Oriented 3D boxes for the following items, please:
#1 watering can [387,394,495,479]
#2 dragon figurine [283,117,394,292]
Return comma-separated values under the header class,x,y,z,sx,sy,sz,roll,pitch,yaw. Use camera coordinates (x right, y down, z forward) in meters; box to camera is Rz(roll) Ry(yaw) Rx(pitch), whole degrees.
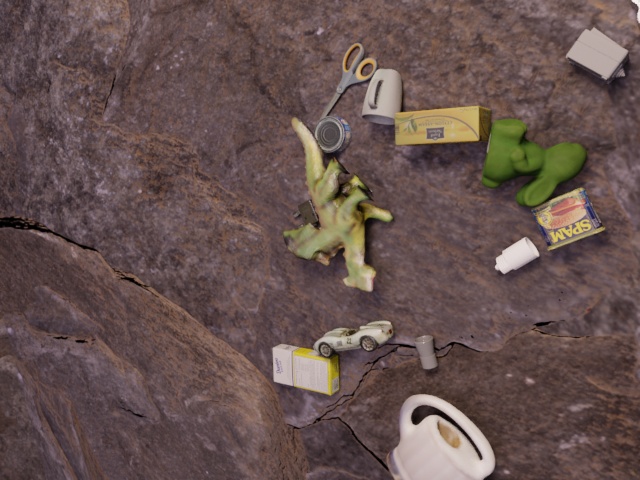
class,x,y,z,sx,sy,sz,roll,pitch,yaw
watering can,0.282,0.490,1.068,0.352,0.104,0.221,47,118,21
dragon figurine,0.004,-0.058,1.156,0.240,0.122,0.415,-46,71,16
